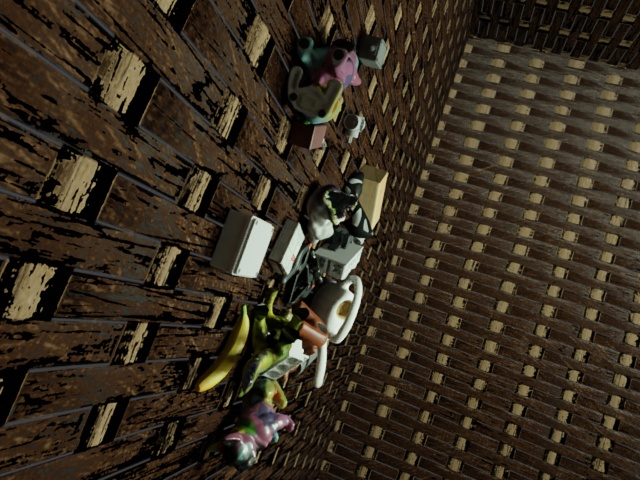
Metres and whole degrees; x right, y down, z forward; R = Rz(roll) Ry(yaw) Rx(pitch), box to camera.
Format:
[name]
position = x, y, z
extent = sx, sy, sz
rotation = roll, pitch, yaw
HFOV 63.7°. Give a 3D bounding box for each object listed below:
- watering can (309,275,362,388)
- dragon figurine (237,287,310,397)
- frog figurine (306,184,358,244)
[watering can]
position = 0.027, 0.259, 1.599
extent = 0.347, 0.103, 0.226
rotation = -65, -157, 1
[dragon figurine]
position = -0.130, 0.267, 1.179
extent = 0.418, 0.122, 0.238
rotation = -58, 171, -60
[frog figurine]
position = 0.004, -0.068, 1.354
extent = 0.157, 0.122, 0.140
rotation = -34, -150, 48
